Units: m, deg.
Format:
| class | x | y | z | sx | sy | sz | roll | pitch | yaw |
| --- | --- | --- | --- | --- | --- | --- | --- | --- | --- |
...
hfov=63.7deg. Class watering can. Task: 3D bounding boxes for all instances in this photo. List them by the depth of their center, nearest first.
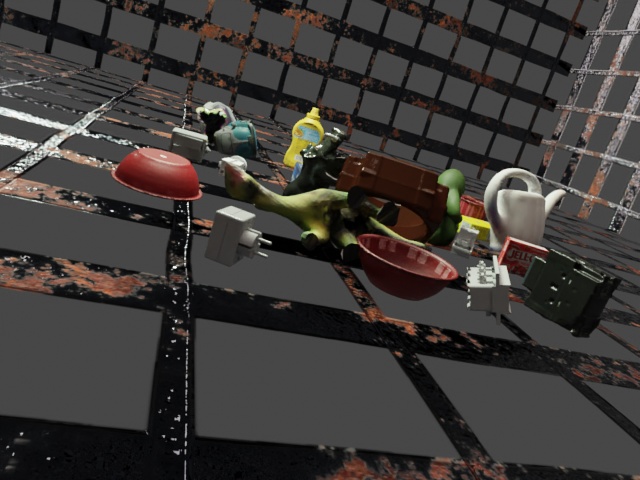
| class | x | y | z | sx | sy | sz | roll | pitch | yaw |
| --- | --- | --- | --- | --- | --- | --- | --- | --- | --- |
| watering can | 0.495 | -0.049 | 1.228 | 0.347 | 0.224 | 0.104 | 6 | 0 | -39 |

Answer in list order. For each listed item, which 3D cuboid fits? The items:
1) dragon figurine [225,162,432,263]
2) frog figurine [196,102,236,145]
| class | x | y | z | sx | sy | sz | roll | pitch | yaw |
| --- | --- | --- | --- | --- | --- | --- | --- | --- | --- |
| dragon figurine | 0.003 | -0.046 | 0.915 | 0.407 | 0.122 | 0.245 | 21 | 1 | -45 |
| frog figurine | -0.316 | -0.358 | 1.596 | 0.137 | 0.122 | 0.160 | 50 | 3 | -6 |
